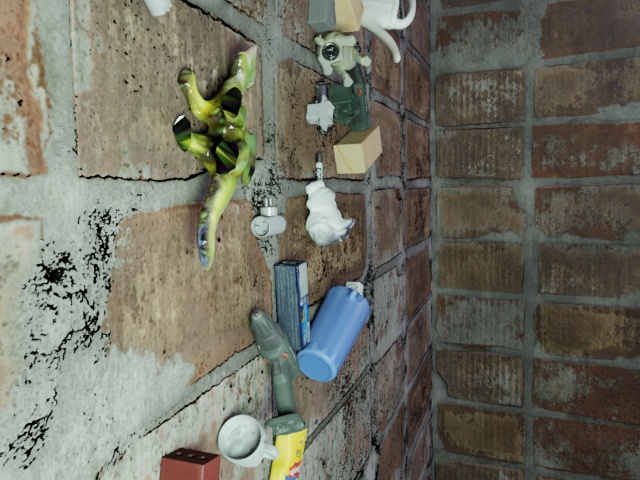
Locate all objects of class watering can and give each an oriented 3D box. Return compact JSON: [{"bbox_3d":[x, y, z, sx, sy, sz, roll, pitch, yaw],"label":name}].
[{"bbox_3d":[0.169,-0.671,1.542,0.224,0.102,0.355,10,-120,6],"label":"watering can"}]

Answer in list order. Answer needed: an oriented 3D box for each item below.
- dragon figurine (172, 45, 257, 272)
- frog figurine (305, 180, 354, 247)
[{"bbox_3d":[-0.151,-0.153,0.906,0.122,0.412,0.242,2,176,14],"label":"dragon figurine"},{"bbox_3d":[0.004,-0.067,1.328,0.159,0.121,0.140,47,-135,-7],"label":"frog figurine"}]
